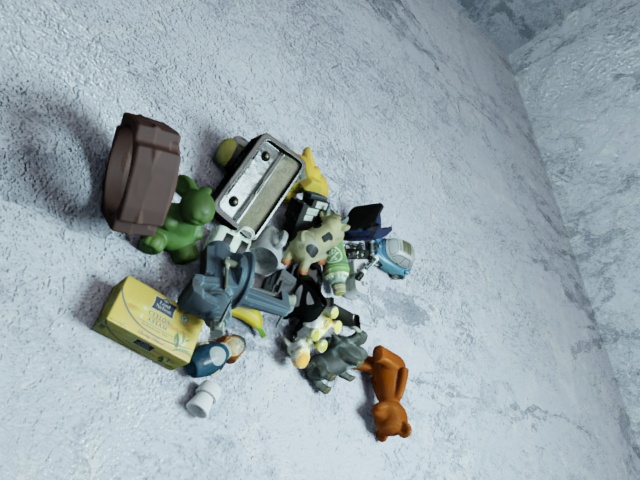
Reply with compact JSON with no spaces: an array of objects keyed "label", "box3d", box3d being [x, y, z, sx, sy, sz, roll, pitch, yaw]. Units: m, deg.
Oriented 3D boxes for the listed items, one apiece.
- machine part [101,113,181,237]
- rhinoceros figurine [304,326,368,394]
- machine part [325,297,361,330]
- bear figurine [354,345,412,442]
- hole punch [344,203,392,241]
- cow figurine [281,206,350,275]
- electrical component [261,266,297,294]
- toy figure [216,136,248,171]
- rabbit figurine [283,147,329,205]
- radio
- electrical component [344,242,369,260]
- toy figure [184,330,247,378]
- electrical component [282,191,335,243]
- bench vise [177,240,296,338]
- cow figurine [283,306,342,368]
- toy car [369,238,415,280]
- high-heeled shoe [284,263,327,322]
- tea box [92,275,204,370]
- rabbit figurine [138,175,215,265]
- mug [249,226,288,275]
[{"label":"machine part","box3d":[-0.328,-0.120,0.982,0.087,0.201,0.201,12,103,-34]},{"label":"rhinoceros figurine","box3d":[0.043,0.272,1.247,0.190,0.073,0.112,-26,53,-36]},{"label":"machine part","box3d":[0.045,0.188,1.343,0.138,0.039,0.084,28,44,-31]},{"label":"bear figurine","box3d":[0.148,0.369,1.282,0.132,0.120,0.196,28,54,-29]},{"label":"hole punch","box3d":[0.130,-0.032,1.502,0.116,0.142,0.092,-55,131,-41]},{"label":"cow figurine","box3d":[-0.003,-0.004,1.276,0.086,0.127,0.195,32,26,20]},{"label":"electrical component","box3d":[-0.093,0.099,1.222,0.047,0.075,0.119,39,48,-24]},{"label":"toy figure","box3d":[-0.172,-0.172,1.301,0.180,0.082,0.089,50,60,-20]},{"label":"rabbit figurine","box3d":[-0.043,-0.160,1.429,0.173,0.122,0.162,22,41,-54]},{"label":"radio","box3d":[-0.148,-0.123,1.226,0.131,0.073,0.229,39,72,-21]},{"label":"electrical component","box3d":[0.088,0.029,1.466,0.102,0.078,0.045,0,91,-41]},{"label":"toy figure","box3d":[-0.195,0.223,1.055,0.154,0.058,0.064,-19,114,-52]},{"label":"electrical component","box3d":[-0.029,-0.053,1.341,0.115,0.134,0.058,12,16,-46]},{"label":"bench vise","box3d":[-0.148,0.105,1.047,0.240,0.128,0.224,22,26,-28]},{"label":"cow figurine","box3d":[-0.031,0.215,1.212,0.167,0.098,0.068,-43,125,-39]},{"label":"toy car","box3d":[0.222,0.041,1.569,0.161,0.103,0.109,31,46,-33]},{"label":"high-heeled shoe","box3d":[-0.011,0.094,1.254,0.086,0.145,0.249,40,45,-19]},{"label":"tea box","box3d":[-0.306,0.152,0.971,0.169,0.068,0.098,35,46,-26]},{"label":"rabbit figurine","box3d":[-0.258,-0.047,1.063,0.121,0.170,0.159,31,48,-32]},{"label":"mug","box3d":[-0.117,0.009,1.234,0.080,0.109,0.107,39,31,-19]}]
